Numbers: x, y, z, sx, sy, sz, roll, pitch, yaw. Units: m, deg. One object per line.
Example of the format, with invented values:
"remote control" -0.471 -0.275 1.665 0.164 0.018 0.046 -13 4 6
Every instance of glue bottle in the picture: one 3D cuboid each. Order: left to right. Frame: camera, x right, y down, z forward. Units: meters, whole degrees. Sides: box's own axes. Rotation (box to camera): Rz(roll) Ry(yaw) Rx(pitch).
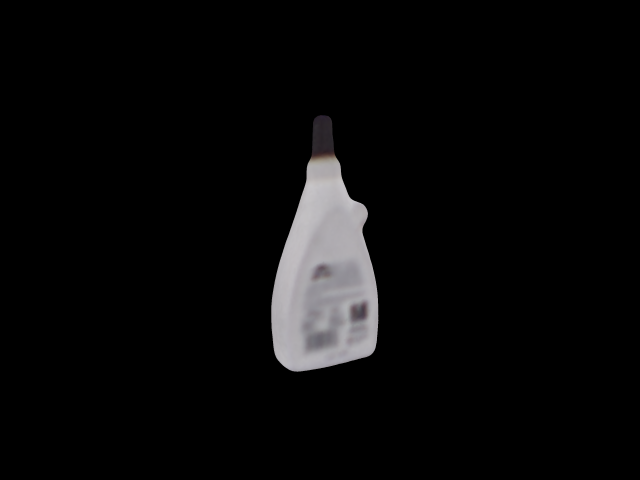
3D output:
"glue bottle" 0.004 0.001 0.400 0.078 0.173 0.037 -6 13 -27
